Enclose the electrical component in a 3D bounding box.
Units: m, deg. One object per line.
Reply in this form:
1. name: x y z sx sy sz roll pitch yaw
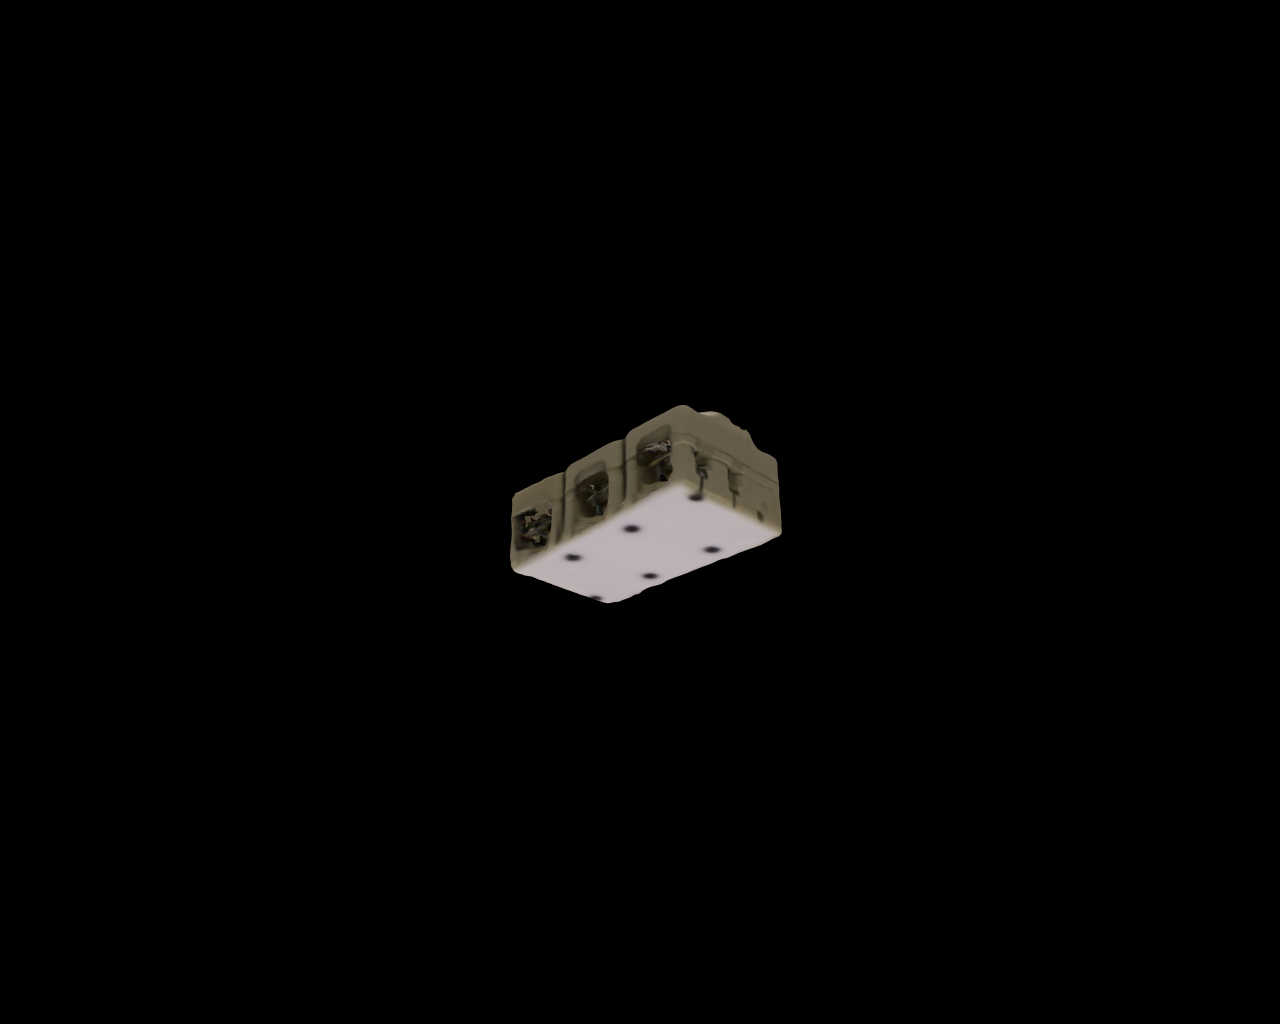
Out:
1. electrical component: 0.001 -0.003 0.650 0.150 0.062 0.089 -25 -37 38
